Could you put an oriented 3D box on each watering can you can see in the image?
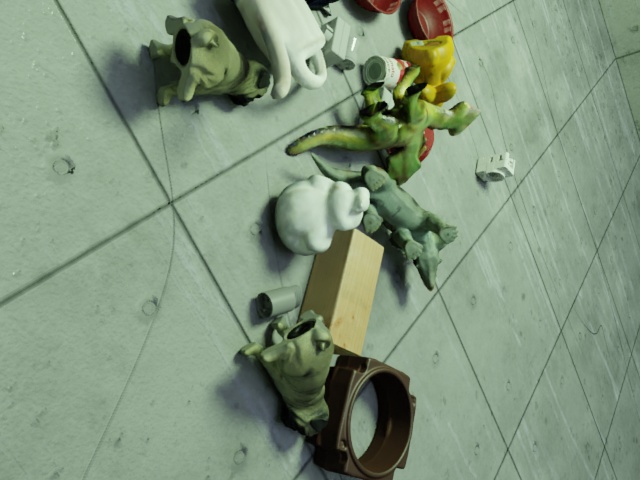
[{"bbox_3d":[-0.067,-0.344,0.846,0.222,0.103,0.354,56,22,-14],"label":"watering can"}]

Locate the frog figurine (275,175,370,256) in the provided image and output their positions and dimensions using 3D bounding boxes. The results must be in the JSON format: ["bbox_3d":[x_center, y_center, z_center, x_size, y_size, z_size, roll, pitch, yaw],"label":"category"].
[{"bbox_3d":[0.003,-0.044,0.872,0.121,0.158,0.140,28,65,-37],"label":"frog figurine"}]

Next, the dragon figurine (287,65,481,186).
[{"bbox_3d":[0.144,-0.196,1.043,0.412,0.124,0.237,-29,131,-7],"label":"dragon figurine"}]
